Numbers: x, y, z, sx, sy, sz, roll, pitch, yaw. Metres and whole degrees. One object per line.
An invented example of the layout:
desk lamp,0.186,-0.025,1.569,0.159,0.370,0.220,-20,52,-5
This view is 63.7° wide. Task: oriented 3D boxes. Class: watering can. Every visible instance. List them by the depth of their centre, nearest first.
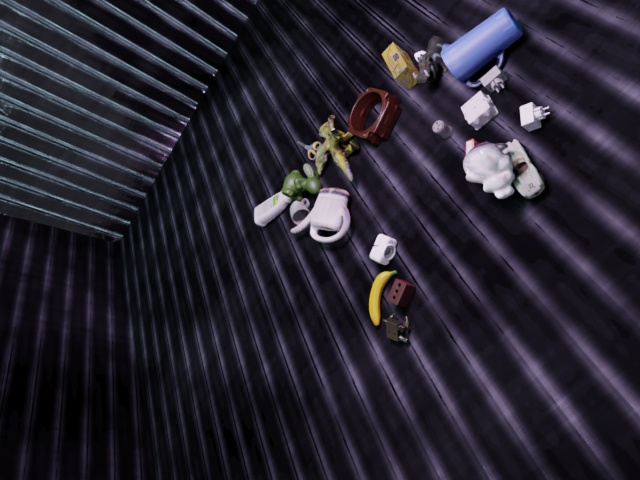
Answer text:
watering can,0.006,-0.104,2.071,0.348,0.103,0.226,8,79,51

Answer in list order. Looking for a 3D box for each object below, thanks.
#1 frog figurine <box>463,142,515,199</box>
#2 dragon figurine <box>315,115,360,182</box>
frog figurine,0.482,-0.192,1.465,0.136,0.121,0.162,-17,64,30
dragon figurine,0.054,-0.362,2.166,0.238,0.122,0.419,132,143,-51
